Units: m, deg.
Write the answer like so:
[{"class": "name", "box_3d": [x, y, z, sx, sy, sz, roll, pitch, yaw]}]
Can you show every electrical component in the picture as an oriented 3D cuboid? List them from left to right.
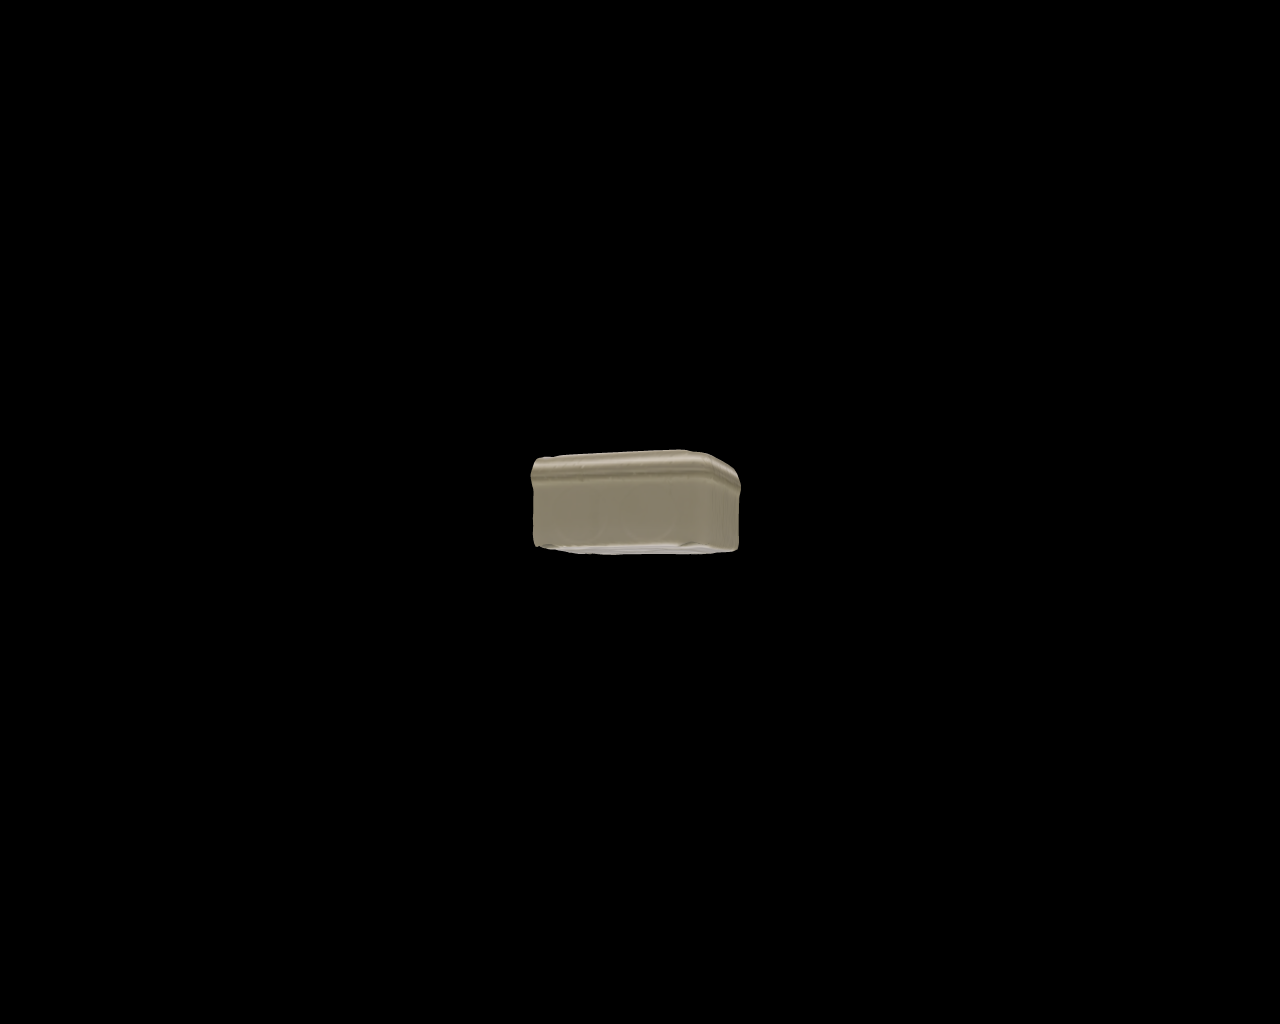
[{"class": "electrical component", "box_3d": [0.001, -0.003, 0.650, 0.109, 0.056, 0.109, -1, -5, 15]}]
